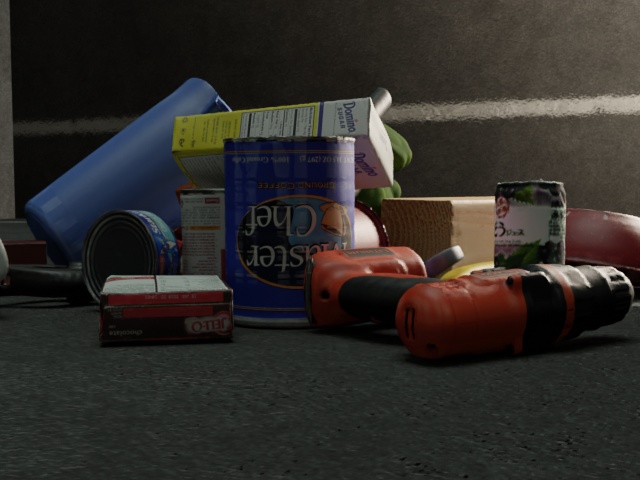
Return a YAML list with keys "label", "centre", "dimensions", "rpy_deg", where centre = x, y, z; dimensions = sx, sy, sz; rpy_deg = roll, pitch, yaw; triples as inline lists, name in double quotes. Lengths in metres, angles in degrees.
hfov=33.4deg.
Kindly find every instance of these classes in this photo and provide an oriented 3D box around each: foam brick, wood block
- label: "foam brick"
  centre: [-0.311, 0.028, 1.065]
  dimensions: [0.078, 0.051, 0.053]
  rpy_deg: [-2, 4, -15]
- label: "wood block"
  centre: [0.163, 0.000, 1.112]
  dimensions: [0.091, 0.090, 0.205]
  rpy_deg: [2, 4, 43]

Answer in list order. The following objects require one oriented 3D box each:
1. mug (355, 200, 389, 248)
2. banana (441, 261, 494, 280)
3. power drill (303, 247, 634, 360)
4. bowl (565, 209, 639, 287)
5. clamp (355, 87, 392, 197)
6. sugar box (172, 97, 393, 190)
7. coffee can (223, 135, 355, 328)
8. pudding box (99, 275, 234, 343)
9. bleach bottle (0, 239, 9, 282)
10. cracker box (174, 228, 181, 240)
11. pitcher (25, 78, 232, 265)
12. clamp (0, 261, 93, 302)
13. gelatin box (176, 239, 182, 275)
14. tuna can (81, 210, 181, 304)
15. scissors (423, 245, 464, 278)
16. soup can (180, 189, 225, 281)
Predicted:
- label: "mug"
  centre: [-0.006, 0.001, 0.921]
  dimensions: [0.117, 0.093, 0.081]
  rpy_deg: [47, 20, 17]
- label: "banana"
  centre: [0.153, 0.037, 0.905]
  dimensions: [0.197, 0.037, 0.070]
  rpy_deg: [-3, 2, -40]
- label: "power drill"
  centre: [0.091, 0.037, 0.725]
  dimensions: [0.184, 0.057, 0.188]
  rpy_deg: [-3, 4, -33]
- label: "bowl"
  centre: [0.260, 0.006, 0.997]
  dimensions: [0.162, 0.055, 0.162]
  rpy_deg: [9, -4, 1]
- label: "clamp"
  centre: [-0.002, -0.086, 1.055]
  dimensions: [0.164, 0.036, 0.210]
  rpy_deg: [-16, 28, 8]
- label: "sugar box"
  centre: [-0.031, -0.077, 0.926]
  dimensions: [0.176, 0.048, 0.093]
  rpy_deg: [-6, -26, 15]
- label: "coffee can"
  centre: [-0.023, -0.008, 0.822]
  dimensions: [0.103, 0.140, 0.103]
  rpy_deg: [0, 3, 0]
- label: "pudding box"
  centre: [-0.110, 0.048, 0.760]
  dimensions: [0.090, 0.039, 0.113]
  rpy_deg: [0, 5, -9]
- label: "bleach bottle"
  centre: [-0.343, 0.020, 0.952]
  dimensions: [0.102, 0.068, 0.251]
  rpy_deg: [-29, 11, -18]
- label: "cracker box"
  centre: [-0.073, -0.014, 1.306]
  dimensions: [0.214, 0.072, 0.163]
  rpy_deg: [2, -13, 44]
- label: "pitcher"
  centre: [-0.195, -0.056, 1.169]
  dimensions: [0.242, 0.149, 0.145]
  rpy_deg: [-38, 41, -21]
- label: "clamp"
  centre: [-0.215, 0.038, 0.986]
  dimensions: [0.171, 0.039, 0.120]
  rpy_deg: [6, -5, -11]
- label: "gelatin box"
  centre: [-0.124, 0.020, 0.989]
  dimensions: [0.073, 0.030, 0.089]
  rpy_deg: [19, -5, 42]
- label: "tuna can"
  centre: [-0.159, 0.017, 0.896]
  dimensions: [0.086, 0.086, 0.033]
  rpy_deg: [1, 2, 34]
- label: "scissors"
  centre: [0.069, 0.044, 0.931]
  dimensions: [0.096, 0.016, 0.202]
  rpy_deg: [-27, -7, -17]
- label: "soup can"
  centre: [-0.086, 0.007, 0.915]
  dimensions: [0.068, 0.102, 0.068]
  rpy_deg: [-1, 3, 0]
